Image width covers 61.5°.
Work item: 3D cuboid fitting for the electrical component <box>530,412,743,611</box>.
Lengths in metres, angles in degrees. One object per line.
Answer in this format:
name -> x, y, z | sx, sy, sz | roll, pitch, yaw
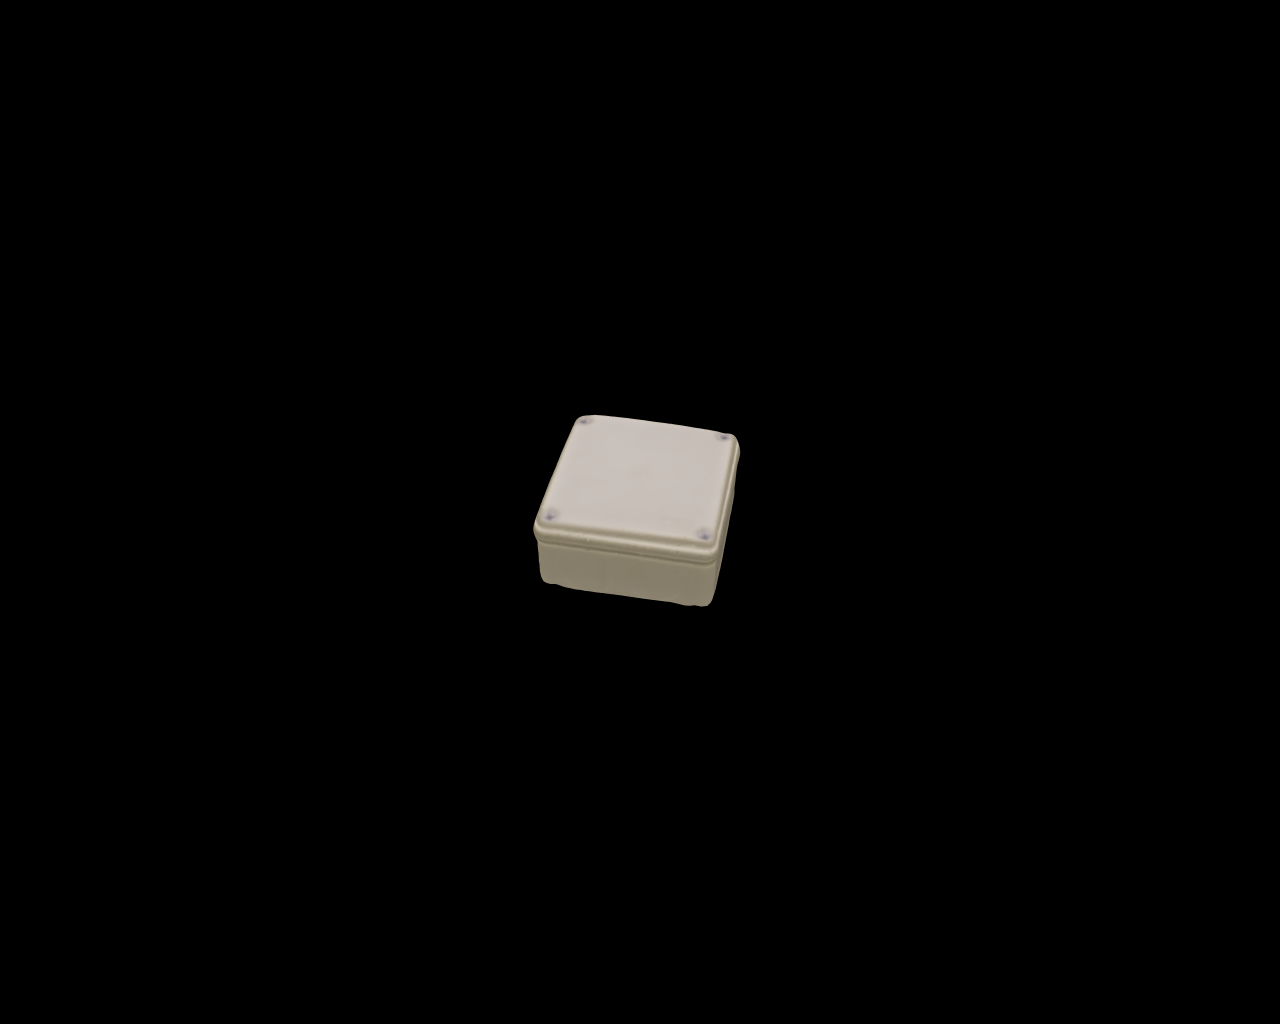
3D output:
electrical component -> 0.001, -0.003, 0.650 | 0.109, 0.056, 0.109 | 8, 44, 8
